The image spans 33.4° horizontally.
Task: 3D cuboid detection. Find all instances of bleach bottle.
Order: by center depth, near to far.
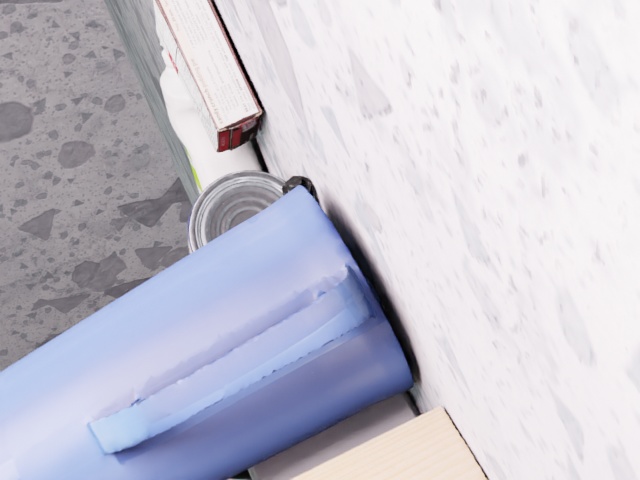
[{"bbox_3d":[-0.074,-0.049,0.872,0.103,0.068,0.251,-128,17,-58],"label":"bleach bottle"}]

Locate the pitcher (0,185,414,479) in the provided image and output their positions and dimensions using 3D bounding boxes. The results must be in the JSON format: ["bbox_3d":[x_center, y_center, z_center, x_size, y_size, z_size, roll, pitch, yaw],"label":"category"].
[{"bbox_3d":[-0.078,0.081,0.594,0.145,0.242,0.149,56,172,42],"label":"pitcher"}]

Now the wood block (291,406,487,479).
[{"bbox_3d":[-0.003,0.184,0.551,0.091,0.206,0.090,59,171,40],"label":"wood block"}]

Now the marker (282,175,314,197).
[{"bbox_3d":[-0.005,0.001,0.698,0.121,0.020,0.020,73,169,-50],"label":"marker"}]

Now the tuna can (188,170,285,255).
[{"bbox_3d":[-0.048,-0.004,0.735,0.086,0.086,0.034,64,171,7],"label":"tuna can"}]

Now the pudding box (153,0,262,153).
[{"bbox_3d":[-0.080,-0.124,0.756,0.113,0.039,0.090,63,172,1],"label":"pudding box"}]

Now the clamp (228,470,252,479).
[{"bbox_3d":[-0.024,0.155,0.744,0.120,0.172,0.039,-10,-76,-69],"label":"clamp"}]
